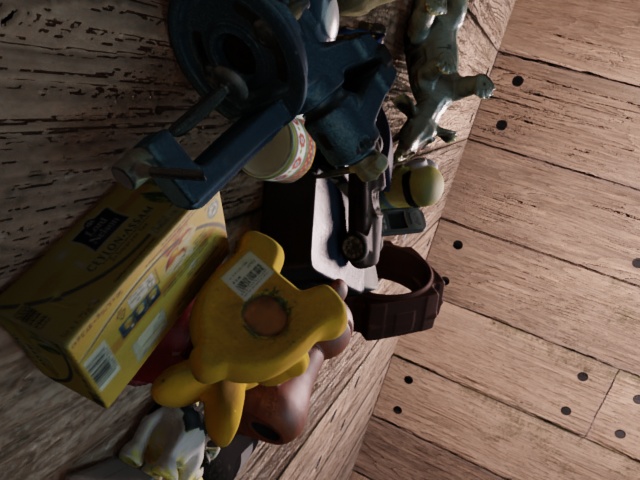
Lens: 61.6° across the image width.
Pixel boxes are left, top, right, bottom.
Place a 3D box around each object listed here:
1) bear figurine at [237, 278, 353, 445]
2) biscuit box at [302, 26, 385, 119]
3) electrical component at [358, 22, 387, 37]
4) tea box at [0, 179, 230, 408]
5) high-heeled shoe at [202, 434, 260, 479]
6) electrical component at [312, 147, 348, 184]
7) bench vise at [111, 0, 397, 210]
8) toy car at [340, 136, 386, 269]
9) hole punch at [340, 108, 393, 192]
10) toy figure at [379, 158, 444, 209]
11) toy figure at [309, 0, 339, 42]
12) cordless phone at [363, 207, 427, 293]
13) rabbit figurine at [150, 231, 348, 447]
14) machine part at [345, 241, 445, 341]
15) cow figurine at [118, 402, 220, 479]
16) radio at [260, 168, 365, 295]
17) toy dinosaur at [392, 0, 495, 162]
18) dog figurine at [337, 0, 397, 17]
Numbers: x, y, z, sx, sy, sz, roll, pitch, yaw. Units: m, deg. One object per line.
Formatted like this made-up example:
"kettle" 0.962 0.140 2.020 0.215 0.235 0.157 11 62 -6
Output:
"bear figurine" -0.041 0.135 0.645 0.120 0.132 0.196 81 27 -49
"biscuit box" 0.014 -0.198 0.646 0.203 0.063 0.059 -52 155 -45
"electrical component" 0.067 -0.258 0.768 0.078 0.045 0.102 -38 146 -57
"tea box" -0.145 0.026 0.413 0.098 0.068 0.170 93 23 -48
"high-heeled shoe" -0.156 0.324 0.789 0.249 0.086 0.145 -39 -178 -27
"electrical component" 0.031 -0.149 0.769 0.115 0.058 0.134 -65 162 -5
"bench vise" -0.046 -0.099 0.402 0.240 0.129 0.223 -52 125 -33
"toy car" 0.060 -0.063 0.704 0.089 0.053 0.202 -5 96 -67
"hole punch" 0.088 -0.152 0.894 0.142 0.092 0.116 67 43 -62
"toy figure" 0.146 -0.093 0.982 0.082 0.180 0.089 -31 99 -40
"toy figure" -0.011 -0.249 0.527 0.154 0.058 0.064 89 -11 -48
"cordless phone" 0.096 0.012 0.898 0.088 0.184 0.147 96 -15 -60
"rabbit figurine" -0.065 0.102 0.492 0.162 0.122 0.173 -56 179 -25
"machine part" 0.109 0.084 0.987 0.202 0.201 0.087 -126 -146 -55
"cow figurine" -0.163 0.239 0.628 0.167 0.068 0.098 88 22 -55
"radio" -0.001 -0.002 0.721 0.229 0.073 0.131 34 54 -67
"toy dinosaur" 0.194 -0.326 0.937 0.192 0.131 0.404 160 -67 -67
"dog figurine" 0.104 -0.296 0.589 0.172 0.191 0.121 -63 162 -14
